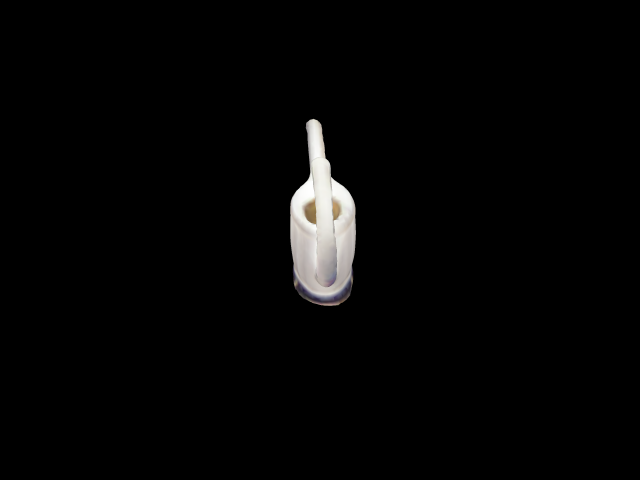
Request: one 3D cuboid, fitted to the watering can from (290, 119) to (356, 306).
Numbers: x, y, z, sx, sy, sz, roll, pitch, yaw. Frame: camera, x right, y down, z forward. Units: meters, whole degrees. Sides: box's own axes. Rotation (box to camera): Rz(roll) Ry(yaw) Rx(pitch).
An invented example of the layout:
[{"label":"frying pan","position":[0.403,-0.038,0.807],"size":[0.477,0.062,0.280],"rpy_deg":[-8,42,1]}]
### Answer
[{"label":"watering can","position":[0.003,-0.043,0.850],"size":[0.104,0.219,0.356],"rpy_deg":[-2,37,-2]}]
